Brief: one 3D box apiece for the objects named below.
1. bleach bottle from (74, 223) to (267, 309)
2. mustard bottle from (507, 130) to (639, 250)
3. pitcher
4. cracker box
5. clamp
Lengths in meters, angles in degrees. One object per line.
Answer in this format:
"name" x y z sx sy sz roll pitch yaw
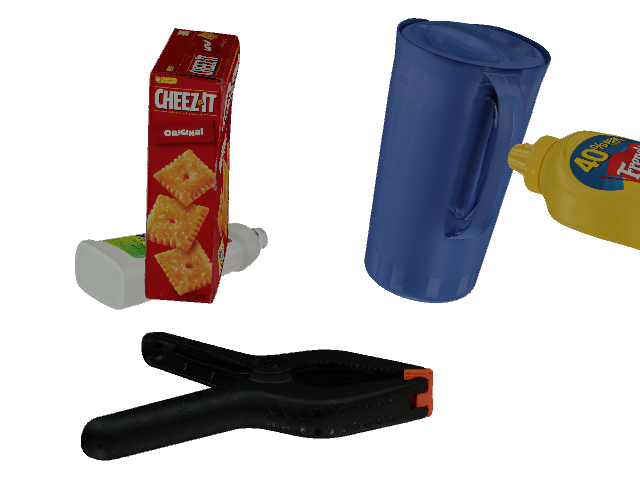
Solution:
"bleach bottle" -0.171 0.018 1.324 0.103 0.068 0.250 25 28 38
"mustard bottle" 0.209 -0.031 0.704 0.192 0.058 0.096 22 40 37
"pitcher" 0.114 -0.064 0.949 0.145 0.243 0.149 22 29 23
"cracker box" -0.118 -0.073 0.996 0.072 0.214 0.164 5 24 -3
"clamp" -0.036 0.092 0.681 0.210 0.036 0.164 -2 16 -3
